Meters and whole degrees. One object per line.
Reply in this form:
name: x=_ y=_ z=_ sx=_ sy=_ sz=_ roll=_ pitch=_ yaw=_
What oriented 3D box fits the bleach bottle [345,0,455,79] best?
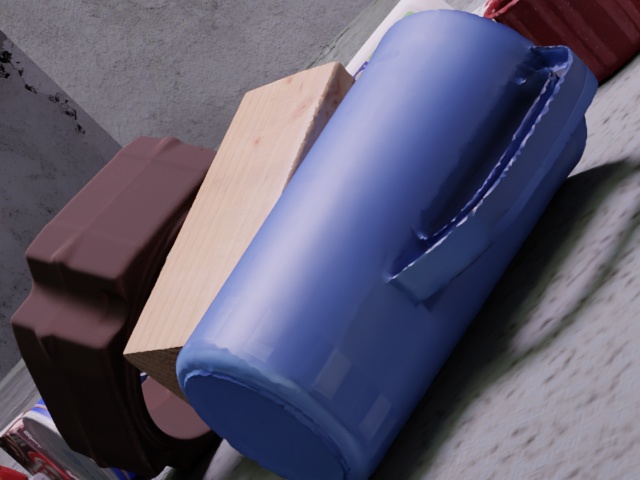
bleach bottle: x=0.059 y=-0.136 z=1.103 sx=0.251 sy=0.102 sz=0.068 roll=-51 pitch=-6 yaw=13

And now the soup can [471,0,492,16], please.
soup can: x=0.149 y=-0.167 z=0.900 sx=0.102 sy=0.068 sz=0.068 roll=-30 pitch=18 yaw=53

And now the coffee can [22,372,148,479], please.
coffee can: x=-0.159 y=0.127 z=0.881 sx=0.140 sy=0.102 sz=0.103 roll=-51 pitch=12 yaw=-26

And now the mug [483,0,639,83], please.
mug: x=0.163 y=-0.145 z=0.723 sx=0.117 sy=0.081 sz=0.093 roll=-45 pitch=11 yaw=4

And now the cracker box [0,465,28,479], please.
cracker box: x=-0.314 y=0.283 z=0.831 sx=0.214 sy=0.072 sz=0.164 roll=-36 pitch=41 yaw=39

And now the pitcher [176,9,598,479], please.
pitcher: x=0.038 y=0.001 z=0.547 sx=0.242 sy=0.145 sz=0.149 roll=-56 pitch=-27 yaw=-29

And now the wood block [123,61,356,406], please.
wood block: x=-0.026 y=0.003 z=0.662 sx=0.090 sy=0.090 sz=0.206 roll=-11 pitch=48 yaw=43

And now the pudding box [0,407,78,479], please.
pudding box: x=-0.253 y=0.201 z=0.999 sx=0.039 sy=0.090 sz=0.114 roll=-49 pitch=10 yaw=-26
